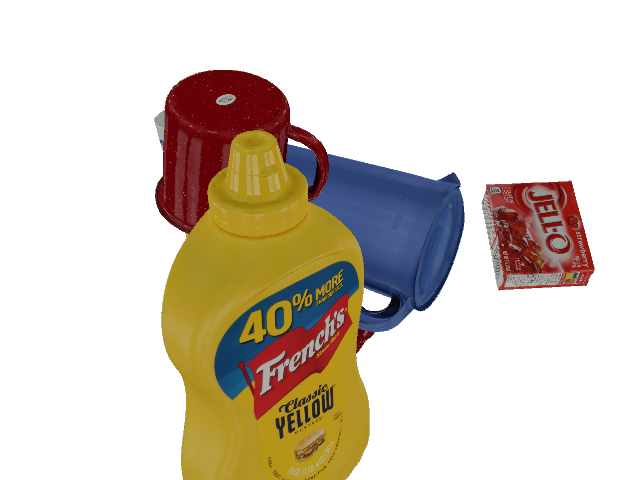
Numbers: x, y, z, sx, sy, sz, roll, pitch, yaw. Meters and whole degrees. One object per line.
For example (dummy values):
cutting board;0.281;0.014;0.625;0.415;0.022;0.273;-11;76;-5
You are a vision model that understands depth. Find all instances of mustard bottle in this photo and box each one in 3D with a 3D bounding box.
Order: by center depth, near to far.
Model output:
mustard bottle;-0.023;0.039;0.474;0.096;0.192;0.058;-26;41;-29

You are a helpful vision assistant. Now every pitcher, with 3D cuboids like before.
pitcher;0.015;-0.016;1.099;0.243;0.145;0.149;18;24;21

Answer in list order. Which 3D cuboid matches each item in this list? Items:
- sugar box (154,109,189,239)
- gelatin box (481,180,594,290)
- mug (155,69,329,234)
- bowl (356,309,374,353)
sugar box;-0.089;-0.028;0.920;0.048;0.176;0.093;-33;51;-18
gelatin box;0.174;-0.005;0.861;0.073;0.089;0.030;-2;-33;-4
mug;-0.052;-0.057;0.710;0.117;0.081;0.093;13;41;6
bowl;-0.013;0.119;1.331;0.162;0.055;0.162;5;22;-2
